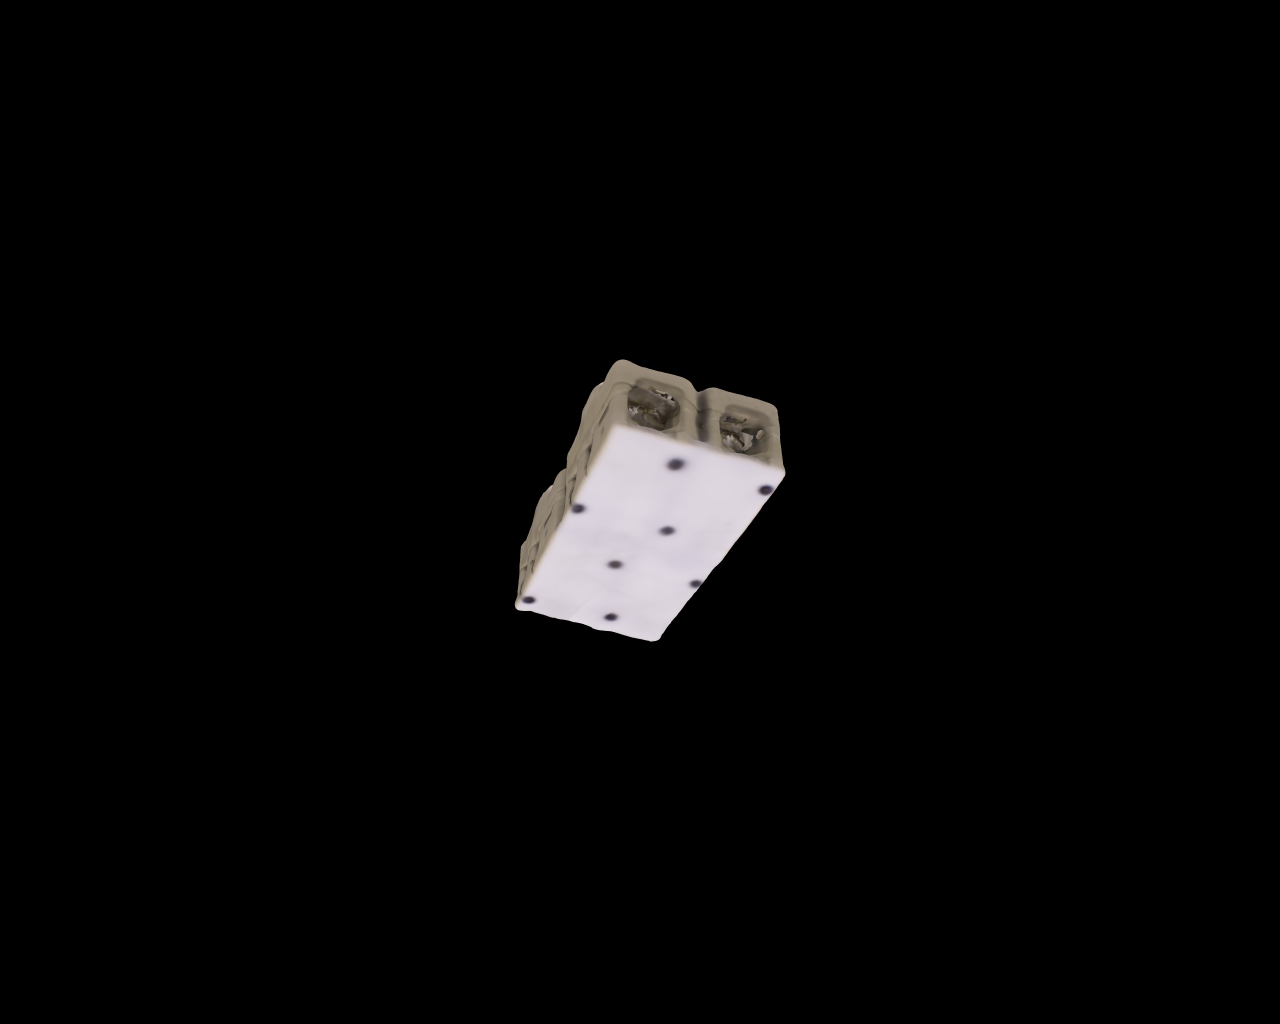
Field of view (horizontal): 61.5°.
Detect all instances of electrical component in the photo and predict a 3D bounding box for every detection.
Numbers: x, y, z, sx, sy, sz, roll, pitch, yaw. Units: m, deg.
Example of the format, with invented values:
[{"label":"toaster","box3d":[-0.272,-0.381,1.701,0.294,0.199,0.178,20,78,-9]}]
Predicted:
[{"label":"electrical component","box3d":[0.001,-0.003,0.650,0.105,0.060,0.186,14,-42,-16]}]
